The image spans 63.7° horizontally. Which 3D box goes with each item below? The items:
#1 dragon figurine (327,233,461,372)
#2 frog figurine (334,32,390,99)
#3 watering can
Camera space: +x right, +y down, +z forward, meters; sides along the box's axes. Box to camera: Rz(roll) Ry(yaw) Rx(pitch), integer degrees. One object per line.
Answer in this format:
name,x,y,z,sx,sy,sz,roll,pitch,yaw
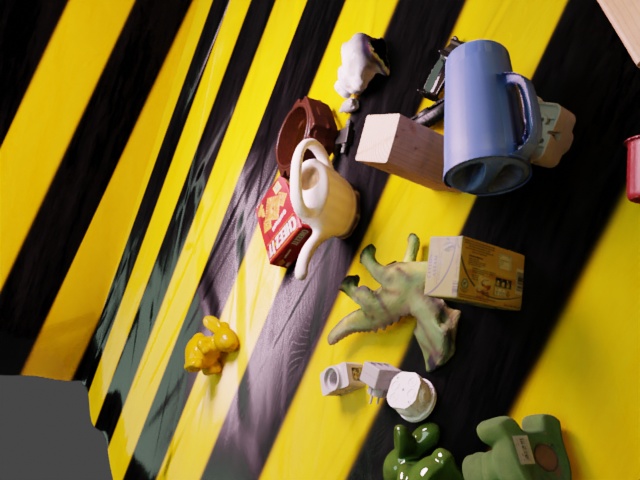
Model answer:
dragon figurine,0.157,0.143,0.989,0.247,0.122,0.402,54,130,39
frog figurine,0.086,-0.434,1.291,0.158,0.123,0.138,-24,77,34
watering can,0.004,-0.059,1.166,0.103,0.222,0.354,-14,65,32
